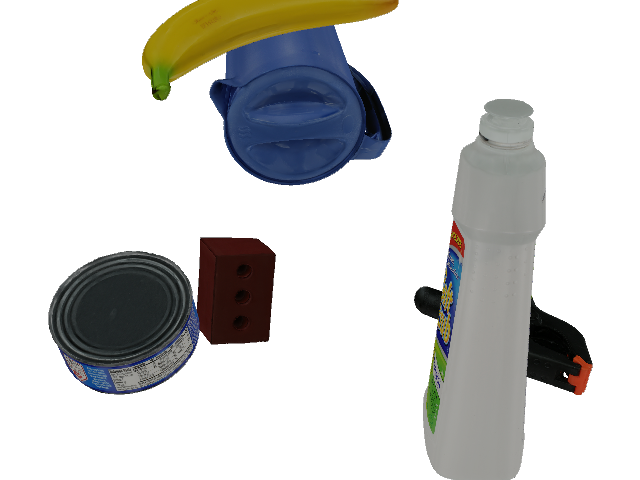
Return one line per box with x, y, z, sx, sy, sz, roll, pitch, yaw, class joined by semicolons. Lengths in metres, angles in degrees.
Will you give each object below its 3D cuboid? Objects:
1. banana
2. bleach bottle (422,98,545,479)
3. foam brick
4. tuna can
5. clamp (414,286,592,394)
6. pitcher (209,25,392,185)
-0.041;-0.138;0.688;0.197;0.070;0.037;-29;-30;-28;banana
0.106;0.029;0.678;0.068;0.251;0.102;2;30;2;bleach bottle
-0.071;0.040;0.887;0.053;0.078;0.051;-1;15;-21;foam brick
-0.116;0.049;0.638;0.086;0.086;0.034;0;-42;8;tuna can
0.180;0.073;0.943;0.120;0.039;0.172;-24;43;-33;clamp
-0.025;-0.173;1.075;0.145;0.149;0.243;-19;39;9;pitcher
